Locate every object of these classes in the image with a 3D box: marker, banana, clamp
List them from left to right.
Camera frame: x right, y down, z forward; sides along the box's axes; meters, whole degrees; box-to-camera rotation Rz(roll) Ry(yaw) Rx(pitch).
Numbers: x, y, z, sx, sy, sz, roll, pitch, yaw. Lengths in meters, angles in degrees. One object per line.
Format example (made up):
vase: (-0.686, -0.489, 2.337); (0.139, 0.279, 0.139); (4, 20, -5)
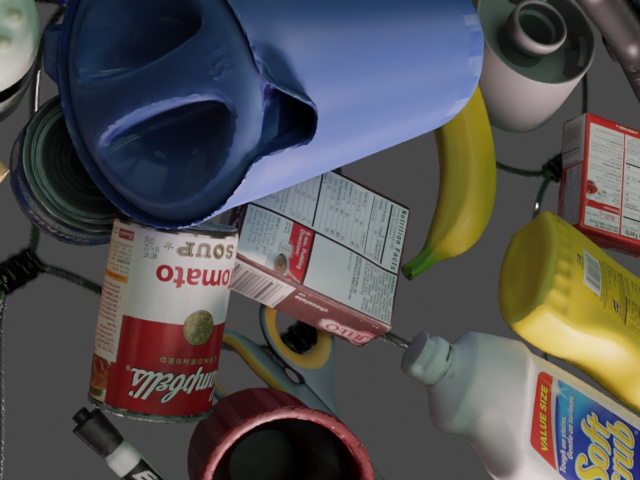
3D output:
marker: (-0.092, 0.138, 0.590); (0.121, 0.020, 0.020); (48, 64, -9)
banana: (0.082, -0.073, 0.707); (0.069, 0.037, 0.198); (0, 79, -26)
clamp: (0.217, -0.157, 0.762); (0.209, 0.036, 0.164); (45, 31, -37)

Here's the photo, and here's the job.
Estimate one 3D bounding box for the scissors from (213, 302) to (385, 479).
scissors: (0.016, 0.105, 0.651); (0.201, 0.016, 0.096); (36, 66, -15)

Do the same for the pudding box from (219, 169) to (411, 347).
pudding box: (-0.004, 0.001, 0.641); (0.113, 0.039, 0.090); (27, 54, -20)

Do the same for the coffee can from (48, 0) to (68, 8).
coffee can: (-0.113, -0.198, 0.582); (0.102, 0.141, 0.103); (5, 77, -25)

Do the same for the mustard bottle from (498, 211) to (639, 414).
mustard bottle: (0.209, 0.066, 0.723); (0.191, 0.058, 0.096); (33, 40, -17)

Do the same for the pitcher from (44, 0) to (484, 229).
pitcher: (-0.020, -0.099, 0.589); (0.242, 0.145, 0.149); (-20, 76, -51)

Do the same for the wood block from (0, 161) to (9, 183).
wood block: (-0.262, -0.072, 0.514); (0.206, 0.090, 0.090); (48, 63, -9)

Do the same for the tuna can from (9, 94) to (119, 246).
tuna can: (-0.129, -0.041, 0.602); (0.086, 0.034, 0.086); (6, 77, -24)

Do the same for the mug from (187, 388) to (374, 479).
mug: (-0.024, 0.138, 0.580); (0.093, 0.082, 0.117); (-18, 99, -13)

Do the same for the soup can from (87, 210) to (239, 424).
soup can: (-0.083, 0.039, 0.571); (0.068, 0.069, 0.102); (7, 96, -24)

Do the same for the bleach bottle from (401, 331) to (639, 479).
bleach bottle: (0.156, 0.142, 0.685); (0.250, 0.068, 0.102); (33, 65, -14)

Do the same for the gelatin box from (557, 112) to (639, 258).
gelatin box: (0.208, -0.038, 0.765); (0.073, 0.030, 0.089); (14, 73, -24)
